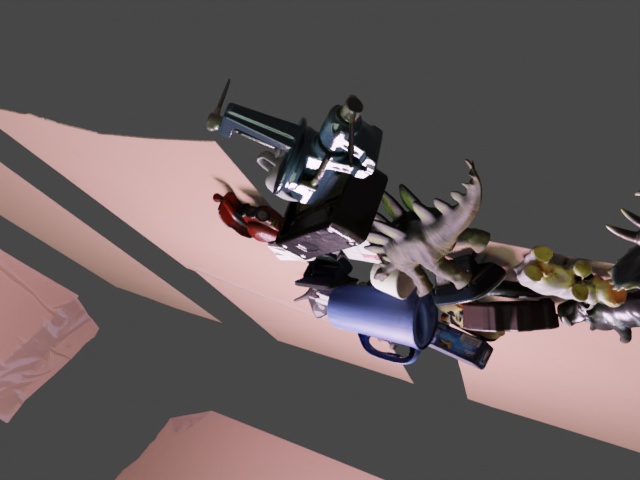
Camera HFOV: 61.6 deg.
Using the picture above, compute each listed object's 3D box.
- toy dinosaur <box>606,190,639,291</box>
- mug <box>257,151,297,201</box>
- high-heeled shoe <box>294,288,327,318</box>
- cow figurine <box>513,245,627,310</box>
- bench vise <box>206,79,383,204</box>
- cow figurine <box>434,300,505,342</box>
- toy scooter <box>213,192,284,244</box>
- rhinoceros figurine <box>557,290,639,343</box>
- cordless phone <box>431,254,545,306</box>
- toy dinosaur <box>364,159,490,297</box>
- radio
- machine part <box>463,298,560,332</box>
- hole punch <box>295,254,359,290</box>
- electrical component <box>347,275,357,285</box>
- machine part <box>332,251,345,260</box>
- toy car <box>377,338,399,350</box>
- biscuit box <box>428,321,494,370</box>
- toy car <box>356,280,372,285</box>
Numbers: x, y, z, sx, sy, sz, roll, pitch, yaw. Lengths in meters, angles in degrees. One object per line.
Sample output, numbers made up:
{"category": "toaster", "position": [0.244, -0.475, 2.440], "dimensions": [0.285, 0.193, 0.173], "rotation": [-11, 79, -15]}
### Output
{"category": "toy dinosaur", "position": [0.532, 0.070, 0.725], "dimensions": [0.404, 0.131, 0.192], "rotation": [31, 171, -35]}
{"category": "mug", "position": [-0.062, -0.109, 0.918], "dimensions": [0.109, 0.081, 0.107], "rotation": [28, 169, -20]}
{"category": "high-heeled shoe", "position": [0.026, 0.165, 1.575], "dimensions": [0.145, 0.086, 0.248], "rotation": [-24, 159, 21]}
{"category": "cow figurine", "position": [0.416, 0.074, 0.905], "dimensions": [0.167, 0.068, 0.098], "rotation": [23, 166, 8]}
{"category": "bench vise", "position": [-0.041, -0.140, 0.765], "dimensions": [0.241, 0.129, 0.223], "rotation": [20, 159, -10]}
{"category": "cow figurine", "position": [0.333, 0.164, 1.198], "dimensions": [0.195, 0.085, 0.127], "rotation": [32, 164, -18]}
{"category": "toy scooter", "position": [-0.161, -0.054, 1.168], "dimensions": [0.184, 0.075, 0.135], "rotation": [14, 158, 33]}
{"category": "rhinoceros figurine", "position": [0.509, 0.127, 0.937], "dimensions": [0.112, 0.073, 0.190], "rotation": [28, 159, -20]}
{"category": "cordless phone", "position": [0.327, 0.092, 1.047], "dimensions": [0.184, 0.088, 0.146], "rotation": [11, 164, -21]}
{"category": "toy dinosaur", "position": [0.176, -0.004, 0.911], "dimensions": [0.198, 0.105, 0.471], "rotation": [28, 154, -7]}
{"category": "radio", "position": [0.011, -0.047, 0.921], "dimensions": [0.073, 0.131, 0.230], "rotation": [28, 159, -21]}
{"category": "machine part", "position": [0.372, 0.147, 1.058], "dimensions": [0.179, 0.056, 0.179], "rotation": [-3, 175, 0]}
{"category": "hole punch", "position": [0.009, 0.065, 1.296], "dimensions": [0.142, 0.092, 0.115], "rotation": [0, -177, 35]}
{"category": "electrical component", "position": [0.056, 0.121, 1.418], "dimensions": [0.075, 0.048, 0.119], "rotation": [3, 153, 40]}
{"category": "machine part", "position": [-0.002, -0.004, 1.183], "dimensions": [0.139, 0.039, 0.084], "rotation": [28, 154, -11]}
{"category": "toy car", "position": [0.185, 0.232, 1.385], "dimensions": [0.089, 0.053, 0.202], "rotation": [34, -160, 20]}
{"category": "biscuit box", "position": [0.292, 0.230, 1.240], "dimensions": [0.203, 0.059, 0.062], "rotation": [20, 167, 43]}
{"category": "toy car", "position": [0.176, 0.163, 1.360], "dimensions": [0.202, 0.056, 0.073], "rotation": [23, 135, -4]}
